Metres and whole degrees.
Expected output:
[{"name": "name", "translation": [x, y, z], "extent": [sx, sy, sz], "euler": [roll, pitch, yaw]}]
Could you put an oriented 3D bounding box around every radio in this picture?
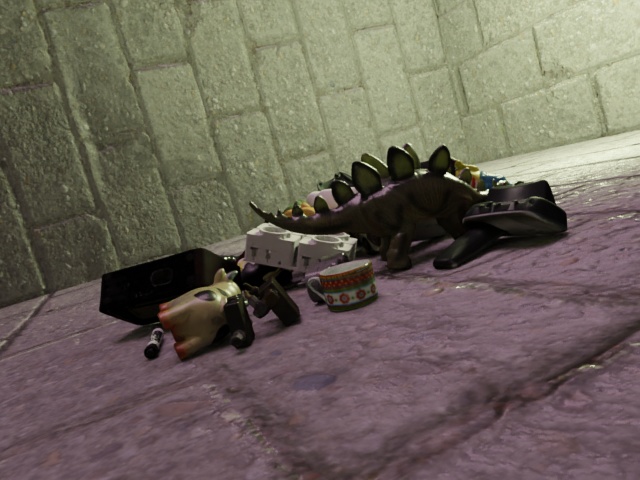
[{"name": "radio", "translation": [-0.266, 0.087, 0.956], "extent": [0.230, 0.073, 0.131], "euler": [-15, -25, 16]}]

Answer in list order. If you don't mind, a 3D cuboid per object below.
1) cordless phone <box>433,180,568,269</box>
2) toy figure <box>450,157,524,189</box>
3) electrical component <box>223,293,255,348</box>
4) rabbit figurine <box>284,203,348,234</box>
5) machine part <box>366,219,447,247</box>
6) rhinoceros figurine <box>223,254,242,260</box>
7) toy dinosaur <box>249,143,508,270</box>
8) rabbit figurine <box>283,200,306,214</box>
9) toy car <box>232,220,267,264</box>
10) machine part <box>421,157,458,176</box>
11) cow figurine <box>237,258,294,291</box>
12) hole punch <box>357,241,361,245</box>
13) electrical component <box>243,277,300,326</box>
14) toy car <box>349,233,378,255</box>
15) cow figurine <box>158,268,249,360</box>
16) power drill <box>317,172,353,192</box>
[{"name": "cordless phone", "translation": [0.265, -0.010, 0.811], "extent": [0.184, 0.088, 0.147], "euler": [-33, 15, -30]}, {"name": "toy figure", "translation": [0.292, -0.095, 1.033], "extent": [0.180, 0.082, 0.089], "euler": [10, -29, 6]}, {"name": "electrical component", "translation": [-0.105, 0.103, 0.692], "extent": [0.021, 0.063, 0.094], "euler": [-15, 7, 4]}, {"name": "rabbit figurine", "translation": [-0.002, -0.003, 1.147], "extent": [0.163, 0.121, 0.173], "euler": [32, 10, 35]}, {"name": "machine part", "translation": [0.172, -0.032, 1.039], "extent": [0.243, 0.079, 0.079], "euler": [-9, 1, -37]}, {"name": "rhinoceros figurine", "translation": [-0.213, 0.065, 1.262], "extent": [0.190, 0.073, 0.112], "euler": [-14, 7, 8]}, {"name": "toy dinosaur", "translation": [0.123, -0.056, 0.904], "extent": [0.471, 0.198, 0.105], "euler": [-16, 8, -17]}, {"name": "rabbit figurine", "translation": [-0.056, -0.024, 1.465], "extent": [0.159, 0.121, 0.170], "euler": [-56, 13, 29]}, {"name": "toy car", "translation": [-0.137, 0.029, 1.129], "extent": [0.202, 0.053, 0.089], "euler": [-48, 11, 17]}, {"name": "machine part", "translation": [0.182, -0.109, 0.973], "extent": [0.139, 0.084, 0.039], "euler": [-24, 13, -7]}, {"name": "cow figurine", "translation": [-0.135, 0.074, 1.035], "extent": [0.167, 0.068, 0.098], "euler": [-16, 11, -8]}, {"name": "hole punch", "translation": [0.129, -0.034, 1.303], "extent": [0.142, 0.092, 0.116], "euler": [-10, 44, 15]}, {"name": "electrical component", "translation": [-0.068, 0.084, 0.741], "extent": [0.045, 0.078, 0.102], "euler": [-38, 12, 0]}, {"name": "toy car", "translation": [0.110, -0.021, 1.160], "extent": [0.073, 0.056, 0.202], "euler": [-17, 22, -12]}, {"name": "cow figurine", "translation": [-0.164, 0.100, 0.786], "extent": [0.127, 0.085, 0.195], "euler": [-23, 5, -12]}, {"name": "power drill", "translation": [0.038, -0.071, 1.384], "extent": [0.232, 0.086, 0.207], "euler": [-29, -28, -37]}]
